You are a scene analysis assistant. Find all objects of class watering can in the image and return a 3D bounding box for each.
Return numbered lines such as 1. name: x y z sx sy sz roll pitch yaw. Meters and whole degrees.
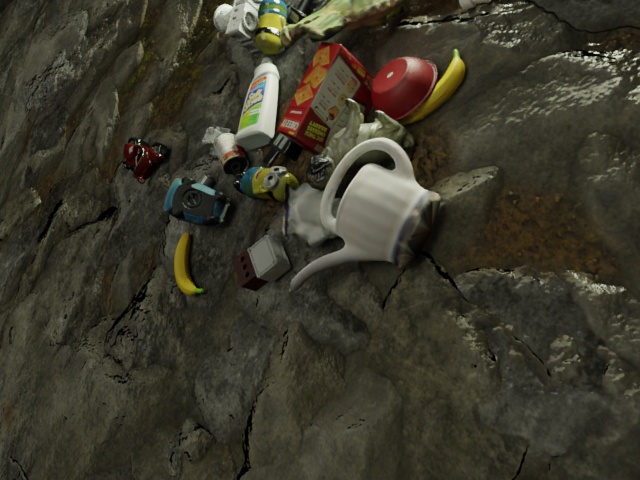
1. watering can: 0.088 -0.018 0.978 0.226 0.104 0.345 29 99 24

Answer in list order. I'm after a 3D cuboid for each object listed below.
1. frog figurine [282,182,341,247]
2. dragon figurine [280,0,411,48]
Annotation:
1. frog figurine: 0.003 -0.055 1.098 0.159 0.120 0.140 3 61 1
2. dragon figurine: 0.071 -0.484 1.119 0.410 0.120 0.247 4 45 41
